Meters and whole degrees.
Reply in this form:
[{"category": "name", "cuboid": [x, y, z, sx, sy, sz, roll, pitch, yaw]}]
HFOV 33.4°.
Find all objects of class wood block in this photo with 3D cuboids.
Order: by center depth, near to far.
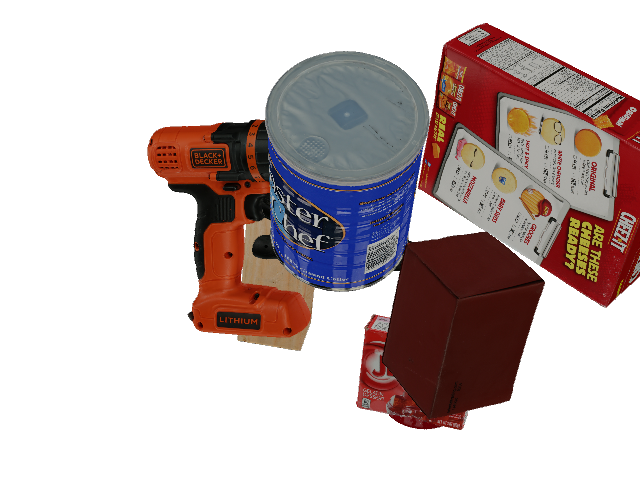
[{"category": "wood block", "cuboid": [-0.053, 0.030, 1.423, 0.090, 0.206, 0.090, 8, 23, 5]}]

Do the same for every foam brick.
[{"category": "foam brick", "cuboid": [0.070, 0.042, 0.542, 0.052, 0.078, 0.051, -8, 36, -26]}]

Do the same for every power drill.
[{"category": "power drill", "cuboid": [-0.054, -0.012, 0.924, 0.185, 0.188, 0.057, 2, 17, 23]}]

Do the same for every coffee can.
[{"category": "coffee can", "cuboid": [0.015, -0.043, 0.722, 0.103, 0.103, 0.140, 0, -31, -1]}]

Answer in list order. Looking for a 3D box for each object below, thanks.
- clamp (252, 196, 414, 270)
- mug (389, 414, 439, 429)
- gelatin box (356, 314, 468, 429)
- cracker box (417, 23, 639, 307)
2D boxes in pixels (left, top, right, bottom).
[{"category": "clamp", "cuboid": [0.013, 0.002, 1.191, 0.210, 0.036, 0.164, 15, 20, -5]}, {"category": "mug", "cuboid": [0.109, 0.125, 1.057, 0.093, 0.081, 0.117, 24, 40, 34]}, {"category": "gelatin box", "cuboid": [0.076, 0.105, 0.848, 0.089, 0.073, 0.030, 11, 23, 13]}, {"category": "cracker box", "cuboid": [0.195, -0.069, 0.924, 0.214, 0.164, 0.072, 34, 50, 28]}]
